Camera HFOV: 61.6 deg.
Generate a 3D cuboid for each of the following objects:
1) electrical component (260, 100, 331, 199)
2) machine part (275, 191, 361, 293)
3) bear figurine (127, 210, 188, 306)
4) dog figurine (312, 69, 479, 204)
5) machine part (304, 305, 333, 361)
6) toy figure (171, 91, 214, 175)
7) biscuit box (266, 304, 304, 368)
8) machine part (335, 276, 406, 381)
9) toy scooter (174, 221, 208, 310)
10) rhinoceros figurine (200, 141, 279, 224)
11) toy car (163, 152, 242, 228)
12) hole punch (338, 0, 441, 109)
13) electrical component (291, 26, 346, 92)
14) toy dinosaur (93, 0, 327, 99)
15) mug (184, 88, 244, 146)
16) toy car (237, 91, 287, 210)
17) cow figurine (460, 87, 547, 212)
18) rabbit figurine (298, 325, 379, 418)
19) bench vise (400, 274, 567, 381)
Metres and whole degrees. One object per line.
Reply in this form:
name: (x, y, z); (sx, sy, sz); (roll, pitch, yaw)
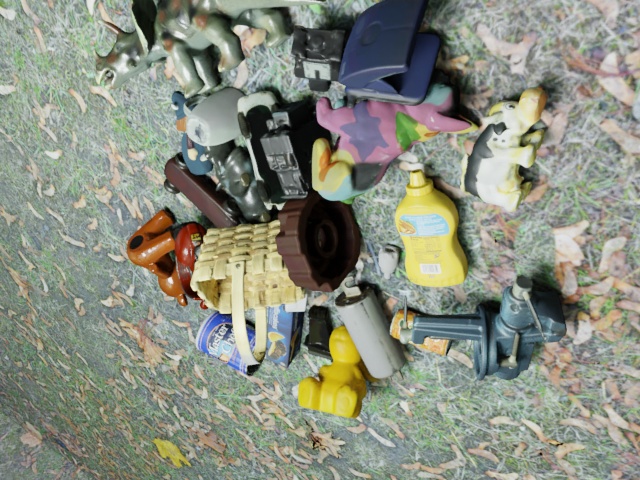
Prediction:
electrical component: (-0.033, -0.146, 0.845); (0.058, 0.115, 0.134); (0, 122, 31)
machine part: (-0.002, -0.003, 0.889); (0.056, 0.179, 0.179); (-3, 119, 36)
bear figurine: (-0.331, 0.050, 1.199); (0.132, 0.120, 0.195); (-35, 133, 3)
dog figurine: (0.105, -0.140, 0.753); (0.219, 0.108, 0.191); (7, 99, 25)
machine part: (0.000, 0.196, 1.118); (0.084, 0.039, 0.138); (20, 131, 28)
toy figure: (-0.231, -0.197, 0.979); (0.064, 0.058, 0.154); (45, 149, 52)
biscuit box: (-0.074, 0.179, 1.136); (0.059, 0.063, 0.202); (22, 131, 18)
machine part: (0.095, 0.171, 1.008); (0.079, 0.079, 0.243); (-12, 114, 39)
toy scooter: (-0.248, 0.061, 1.082); (0.135, 0.075, 0.183); (-125, 34, -44)
rhinoceros figurine: (-0.140, -0.107, 0.978); (0.112, 0.073, 0.190); (-5, 122, 51)
toy car: (-0.228, -0.087, 1.059); (0.202, 0.053, 0.089); (41, 126, 7)
hole punch: (0.083, -0.240, 0.677); (0.116, 0.142, 0.092); (11, 169, 21)
electrical component: (0.001, -0.256, 0.773); (0.075, 0.119, 0.047); (8, 86, 7)
toy dinosaur: (-0.179, -0.339, 0.814); (0.405, 0.131, 0.192); (-20, 109, 34)
mug: (-0.183, -0.209, 0.906); (0.110, 0.107, 0.080); (32, 132, 8)
toy car: (-0.083, -0.146, 0.900); (0.074, 0.056, 0.201); (-15, 112, 1)
cow figurine: (0.241, -0.126, 0.712); (0.098, 0.068, 0.167); (21, 130, 28)
rabbit figurine: (0.054, 0.258, 1.059); (0.122, 0.173, 0.162); (-5, 162, 37)
bench vise: (0.246, 0.140, 0.839); (0.241, 0.129, 0.223); (1, 145, 10)
